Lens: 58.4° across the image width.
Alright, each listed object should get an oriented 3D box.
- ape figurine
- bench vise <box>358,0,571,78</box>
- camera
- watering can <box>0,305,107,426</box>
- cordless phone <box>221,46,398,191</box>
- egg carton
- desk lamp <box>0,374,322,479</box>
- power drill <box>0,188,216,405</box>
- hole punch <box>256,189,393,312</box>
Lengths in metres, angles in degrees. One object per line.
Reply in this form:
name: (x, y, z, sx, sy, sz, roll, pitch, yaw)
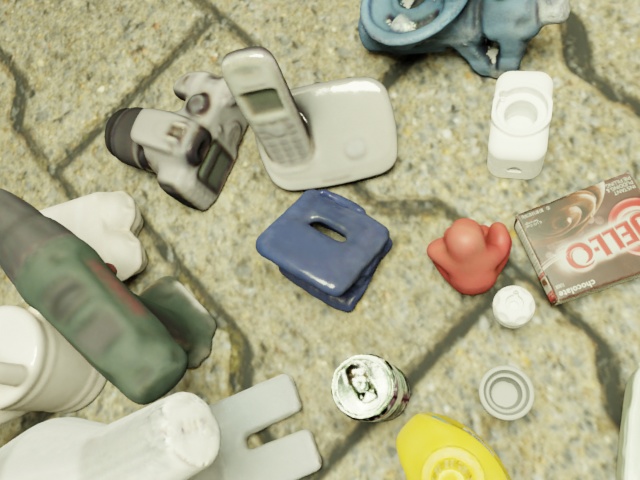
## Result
ape figurine: (0.137, 0.008, 0.528, 0.077, 0.092, 0.076, 4, 74, 16)
bench vise: (0.126, -0.254, 0.543, 0.207, 0.220, 0.121, -5, 72, 13)
camera: (-0.169, -0.125, 0.644, 0.136, 0.101, 0.143, 18, 78, 19)
watering can: (-0.303, 0.122, 0.552, 0.100, 0.194, 0.173, 5, 74, 16)
cordless phone: (-0.006, -0.126, 0.556, 0.147, 0.185, 0.094, -12, 70, 11)
egg carton: (-0.270, 0.009, 0.646, 0.150, 0.069, 0.107, -17, 70, 9)
desk lamp: (-0.129, 0.183, 0.477, 0.203, 0.214, 0.118, -26, 68, 6)
power drill: (-0.191, 0.059, 0.534, 0.229, 0.209, 0.075, 40, 86, 22)
hole punch: (0.005, 0.002, 0.564, 0.108, 0.091, 0.101, 29, 82, 21)
